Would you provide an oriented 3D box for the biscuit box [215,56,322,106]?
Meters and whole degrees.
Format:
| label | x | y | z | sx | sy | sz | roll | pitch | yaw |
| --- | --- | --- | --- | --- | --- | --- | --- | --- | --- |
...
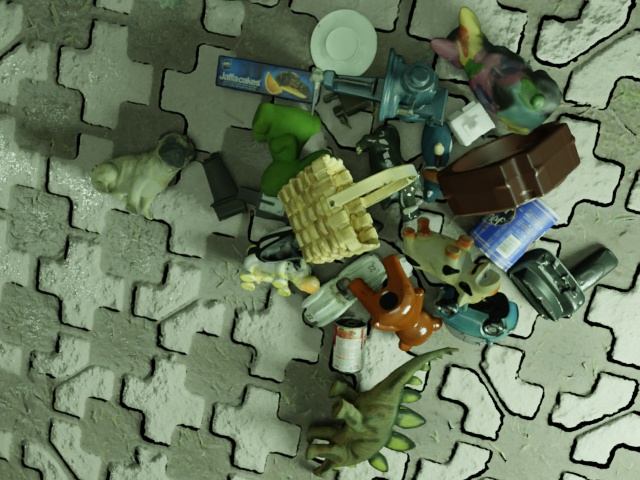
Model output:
| label | x | y | z | sx | sy | sz | roll | pitch | yaw |
| --- | --- | --- | --- | --- | --- | --- | --- | --- | --- |
| biscuit box | -0.100 | -0.311 | 1.051 | 0.203 | 0.059 | 0.062 | 12 | 103 | 6 |

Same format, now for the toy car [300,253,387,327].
| label | x | y | z | sx | sy | sz | roll | pitch | yaw |
| --- | --- | --- | --- | --- | --- | --- | --- | --- | --- |
| toy car | 0.048 | 0.104 | 1.114 | 0.202 | 0.056 | 0.073 | -38 | 94 | 13 |

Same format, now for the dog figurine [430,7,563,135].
| label | x | y | z | sx | sy | sz | roll | pitch | yaw |
| --- | --- | --- | --- | --- | --- | --- | --- | --- | --- |
| dog figurine | 0.300 | -0.298 | 0.939 | 0.219 | 0.192 | 0.108 | 37 | 111 | -16 |

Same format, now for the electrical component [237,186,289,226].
| label | x | y | z | sx | sy | sz | roll | pitch | yaw |
| --- | --- | --- | --- | --- | --- | --- | --- | --- | --- |
| electrical component | -0.107 | -0.080 | 1.105 | 0.119 | 0.048 | 0.074 | 14 | 103 | 6 |

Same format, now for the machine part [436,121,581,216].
| label | x | y | z | sx | sy | sz | roll | pitch | yaw |
| --- | --- | --- | --- | --- | --- | --- | --- | --- | --- |
| machine part | 0.325 | -0.121 | 0.938 | 0.201 | 0.201 | 0.087 | -10 | 110 | 56 |

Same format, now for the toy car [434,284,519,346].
| label | x | y | z | sx | sy | sz | roll | pitch | yaw |
| --- | --- | --- | --- | --- | --- | --- | --- | --- | --- |
| toy car | 0.303 | 0.156 | 1.066 | 0.162 | 0.109 | 0.102 | 15 | 125 | 14 |

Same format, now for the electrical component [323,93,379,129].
| label | x | y | z | sx | sy | sz | roll | pitch | yaw |
| --- | --- | --- | --- | --- | --- | --- | --- | --- | --- |
| electrical component | 0.066 | -0.268 | 1.045 | 0.102 | 0.045 | 0.078 | -29 | 68 | 10 |

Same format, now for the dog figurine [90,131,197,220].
| label | x | y | z | sx | sy | sz | roll | pitch | yaw |
| --- | --- | --- | --- | --- | --- | --- | --- | --- | --- |
| dog figurine | -0.368 | -0.161 | 1.114 | 0.172 | 0.121 | 0.190 | 33 | 90 | -2 |

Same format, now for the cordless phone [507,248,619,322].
| label | x | y | z | sx | sy | sz | roll | pitch | yaw |
| --- | --- | --- | --- | --- | --- | --- | --- | --- | --- |
| cordless phone | 0.475 | 0.056 | 1.040 | 0.184 | 0.089 | 0.146 | -39 | 93 | 3 |

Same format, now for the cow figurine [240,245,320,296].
| label | x | y | z | sx | sy | sz | roll | pitch | yaw |
| --- | --- | --- | --- | --- | --- | --- | --- | --- | --- |
| cow figurine | -0.078 | 0.061 | 1.117 | 0.167 | 0.068 | 0.098 | 8 | 59 | 5 |

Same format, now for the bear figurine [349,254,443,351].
| label | x | y | z | sx | sy | sz | roll | pitch | yaw |
| --- | --- | --- | --- | --- | --- | --- | --- | --- | --- |
| bear figurine | 0.161 | 0.135 | 1.071 | 0.120 | 0.195 | 0.132 | -37 | 56 | 9 |

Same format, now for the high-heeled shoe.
| label | x | y | z | sx | sy | sz | roll | pitch | yaw |
| --- | --- | --- | --- | --- | --- | --- | --- | --- | --- |
| high-heeled shoe | -0.002 | -0.003 | 1.055 | 0.249 | 0.145 | 0.086 | -11 | 101 | 12 |

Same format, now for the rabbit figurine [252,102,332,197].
| label | x | y | z | sx | sy | sz | roll | pitch | yaw |
| --- | --- | --- | --- | --- | --- | --- | --- | --- | --- |
| rabbit figurine | -0.063 | -0.164 | 1.049 | 0.159 | 0.121 | 0.170 | 7 | 88 | -15 |

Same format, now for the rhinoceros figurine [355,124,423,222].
| label | x | y | z | sx | sy | sz | roll | pitch | yaw |
| --- | --- | --- | --- | --- | --- | --- | --- | --- | --- |
| rhinoceros figurine | 0.139 | -0.126 | 1.036 | 0.112 | 0.073 | 0.190 | -16 | 96 | 23 |

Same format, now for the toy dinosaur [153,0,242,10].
| label | x | y | z | sx | sy | sz | roll | pitch | yaw |
| --- | --- | --- | --- | --- | --- | --- | --- | --- | --- |
| toy dinosaur | -0.187 | -0.515 | 1.000 | 0.405 | 0.131 | 0.192 | 12 | 115 | 2 |

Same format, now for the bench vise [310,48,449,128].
| label | x | y | z | sx | sy | sz | roll | pitch | yaw |
| --- | --- | --- | --- | --- | --- | --- | --- | --- | --- |
| bench vise | 0.106 | -0.262 | 0.939 | 0.241 | 0.223 | 0.128 | 10 | 100 | 4 |

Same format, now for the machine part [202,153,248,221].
| label | x | y | z | sx | sy | sz | roll | pitch | yaw |
| --- | --- | --- | --- | --- | --- | --- | --- | --- | --- |
| machine part | -0.206 | -0.111 | 1.120 | 0.084 | 0.039 | 0.138 | -15 | 100 | 17 |

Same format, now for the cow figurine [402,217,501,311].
| label | x | y | z | sx | sy | sz | roll | pitch | yaw |
| --- | --- | --- | --- | --- | --- | --- | --- | --- | --- |
| cow figurine | 0.246 | 0.050 | 1.012 | 0.195 | 0.085 | 0.127 | 28 | 140 | 33 |

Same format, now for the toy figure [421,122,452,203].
| label | x | y | z | sx | sy | sz | roll | pitch | yaw |
| --- | --- | --- | --- | --- | --- | --- | --- | --- | --- |
| toy figure | 0.222 | -0.147 | 1.032 | 0.058 | 0.064 | 0.154 | 6 | 108 | 27 |

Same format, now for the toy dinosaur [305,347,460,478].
| label | x | y | z | sx | sy | sz | roll | pitch | yaw |
| --- | --- | --- | --- | --- | --- | --- | --- | --- | --- |
| toy dinosaur | 0.108 | 0.368 | 1.120 | 0.198 | 0.105 | 0.471 | 22 | 120 | -12 |
